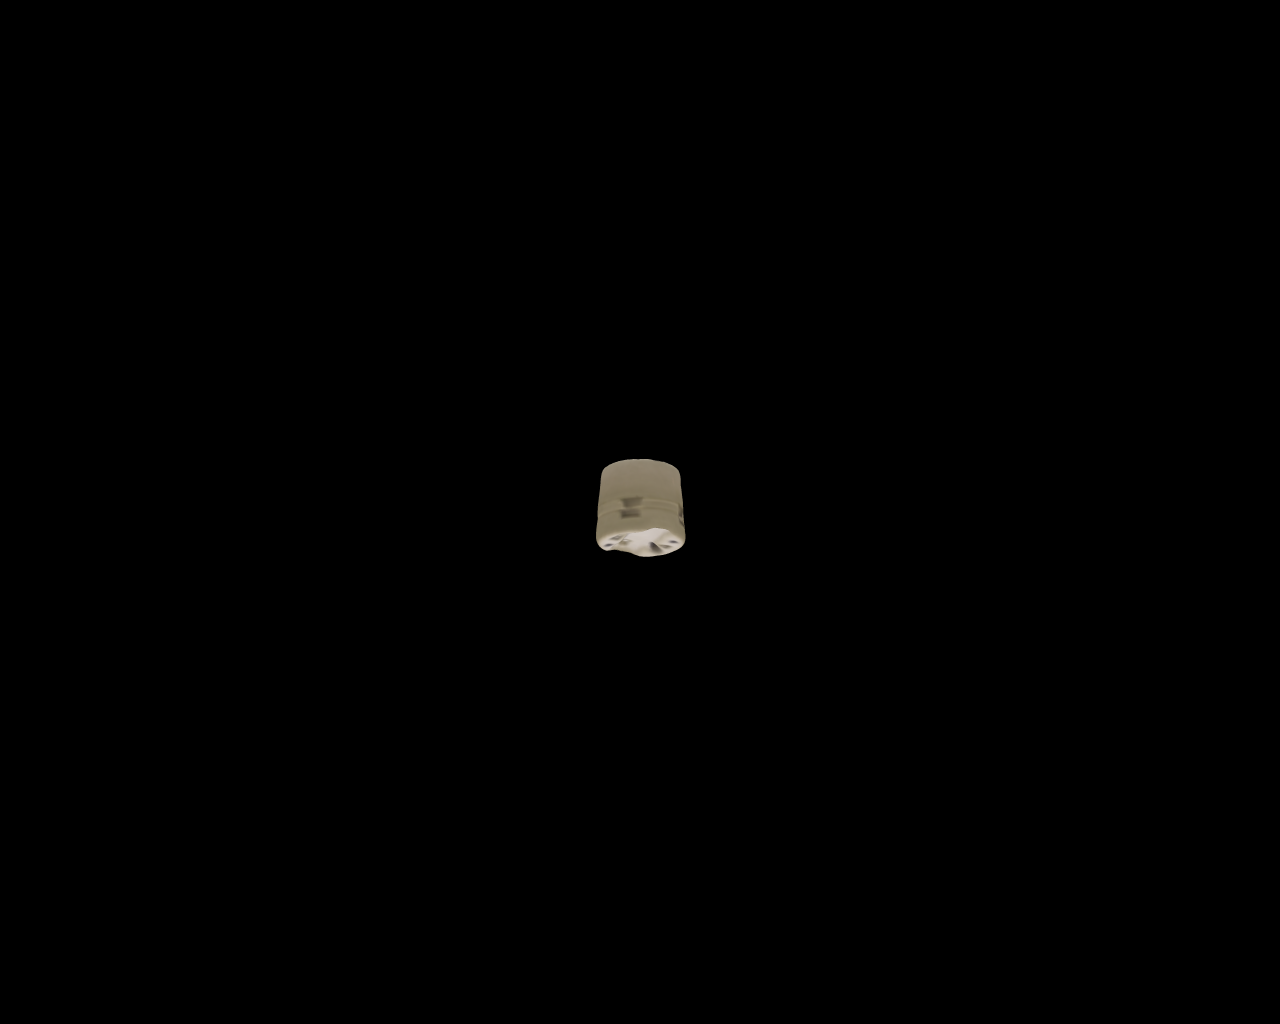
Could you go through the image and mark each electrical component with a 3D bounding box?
[{"bbox_3d":[0.001,-0.003,0.650,0.055,0.047,0.055,0,-18,0],"label":"electrical component"}]
